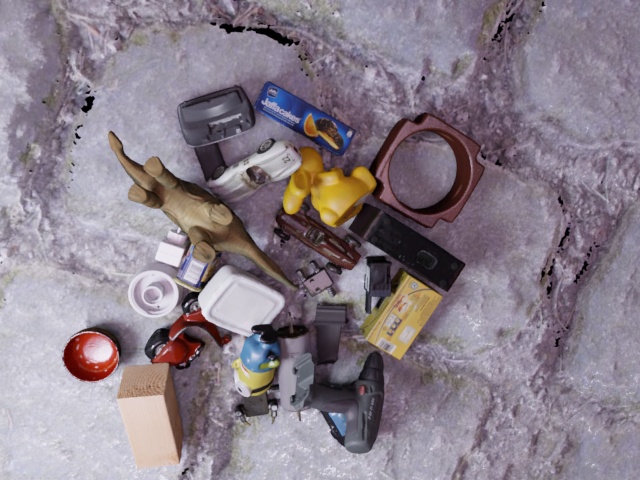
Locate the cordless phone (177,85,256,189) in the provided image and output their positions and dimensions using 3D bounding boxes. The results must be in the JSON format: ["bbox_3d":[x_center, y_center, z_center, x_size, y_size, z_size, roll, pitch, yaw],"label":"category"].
[{"bbox_3d":[-0.189,-0.197,1.062,0.147,0.089,0.184,-18,114,-4],"label":"cordless phone"}]

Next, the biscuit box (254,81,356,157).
[{"bbox_3d":[-0.031,-0.239,1.071,0.202,0.059,0.062,27,96,-11],"label":"biscuit box"}]

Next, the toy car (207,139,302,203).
[{"bbox_3d":[-0.129,-0.130,1.039,0.202,0.056,0.073,-25,136,22],"label":"toy car"}]

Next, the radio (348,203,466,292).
[{"bbox_3d":[0.179,0.015,1.108,0.229,0.131,0.073,30,94,-12],"label":"radio"}]

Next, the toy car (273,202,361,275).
[{"bbox_3d":[-0.002,-0.003,1.125,0.202,0.053,0.089,35,92,-11],"label":"toy car"}]

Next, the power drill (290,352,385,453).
[{"bbox_3d":[0.043,0.305,1.107,0.207,0.232,0.086,31,134,-26],"label":"power drill"}]

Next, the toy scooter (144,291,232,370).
[{"bbox_3d":[-0.266,0.205,1.121,0.135,0.075,0.184,40,96,-23],"label":"toy scooter"}]

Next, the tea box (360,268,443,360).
[{"bbox_3d":[0.175,0.159,1.167,0.098,0.068,0.169,34,94,-13],"label":"tea box"}]

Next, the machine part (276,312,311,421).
[{"bbox_3d":[-0.054,0.275,1.156,0.079,0.079,0.243,-5,102,-6],"label":"machine part"}]

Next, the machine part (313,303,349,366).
[{"bbox_3d":[0.021,0.207,1.174,0.084,0.039,0.138,4,99,-13],"label":"machine part"}]

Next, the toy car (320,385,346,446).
[{"bbox_3d":[0.062,0.379,1.187,0.103,0.109,0.161,-30,92,-23],"label":"toy car"}]

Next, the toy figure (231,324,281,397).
[{"bbox_3d":[-0.126,0.254,1.117,0.089,0.082,0.180,9,122,-20],"label":"toy figure"}]

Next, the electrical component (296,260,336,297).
[{"bbox_3d":[-0.007,0.092,1.156,0.063,0.021,0.094,-33,104,0],"label":"electrical component"}]

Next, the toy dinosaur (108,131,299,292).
[{"bbox_3d":[-0.210,-0.036,1.017,0.471,0.199,0.105,43,92,-12],"label":"toy dinosaur"}]

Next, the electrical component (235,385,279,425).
[{"bbox_3d":[-0.136,0.362,1.179,0.102,0.045,0.078,-1,102,-7],"label":"electrical component"}]

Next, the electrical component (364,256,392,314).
[{"bbox_3d":[0.122,0.097,1.146,0.048,0.075,0.119,-1,97,-6],"label":"electrical component"}]

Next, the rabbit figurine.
[{"bbox_3d":[-0.002,-0.107,1.072,0.162,0.122,0.173,-34,78,-29],"label":"rabbit figurine"}]

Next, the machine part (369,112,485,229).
[{"bbox_3d":[0.215,-0.142,1.107,0.201,0.087,0.201,29,98,-11],"label":"machine part"}]
